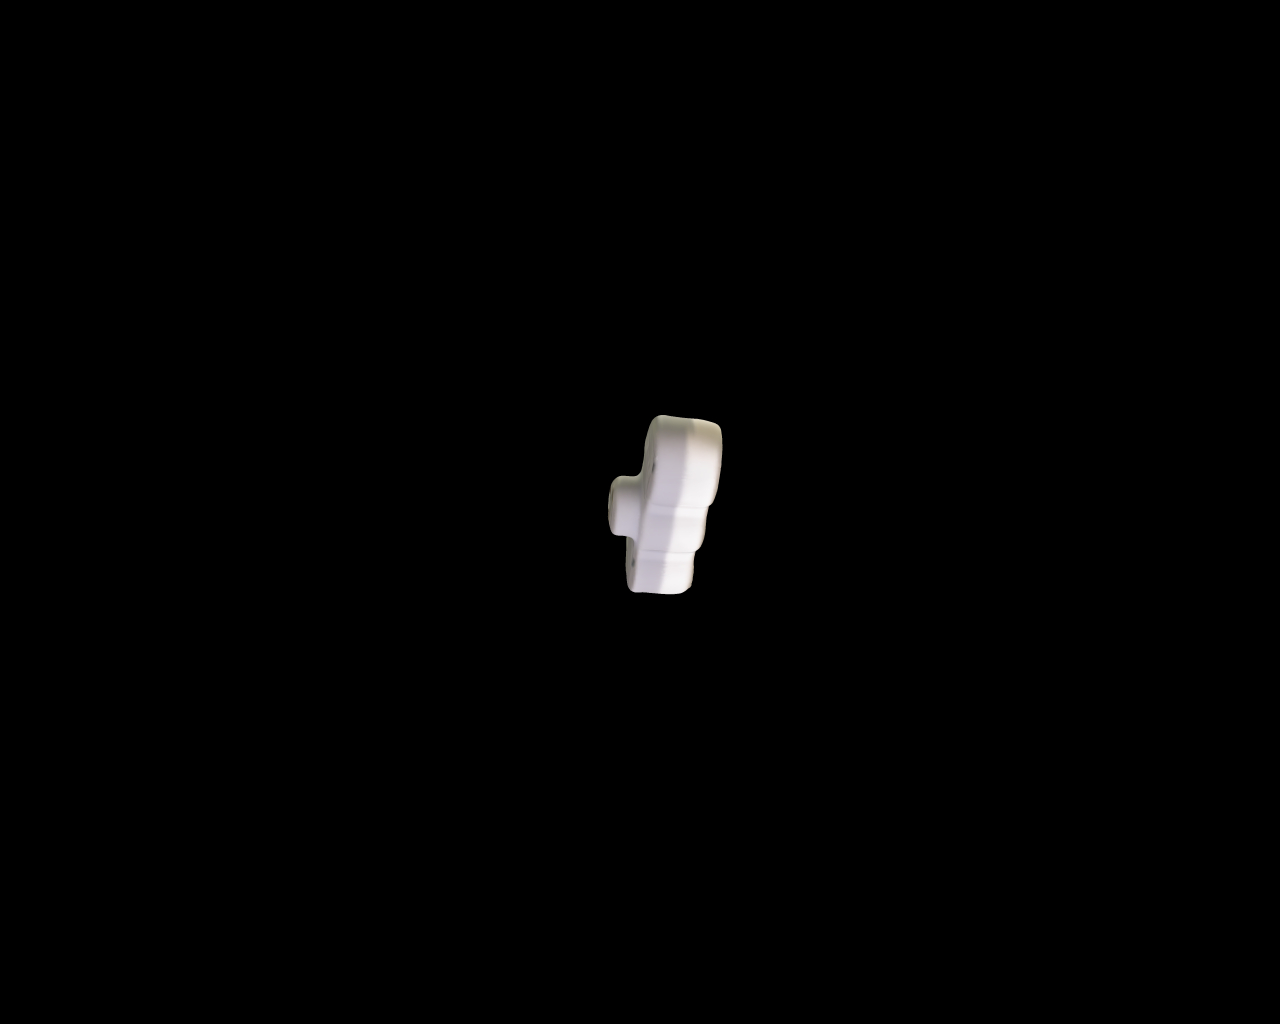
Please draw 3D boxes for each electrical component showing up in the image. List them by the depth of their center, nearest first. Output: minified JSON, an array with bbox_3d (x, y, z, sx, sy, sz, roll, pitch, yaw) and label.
[{"bbox_3d":[0.001,-0.003,0.650,0.074,0.052,0.138,5,-40,-6],"label":"electrical component"}]
